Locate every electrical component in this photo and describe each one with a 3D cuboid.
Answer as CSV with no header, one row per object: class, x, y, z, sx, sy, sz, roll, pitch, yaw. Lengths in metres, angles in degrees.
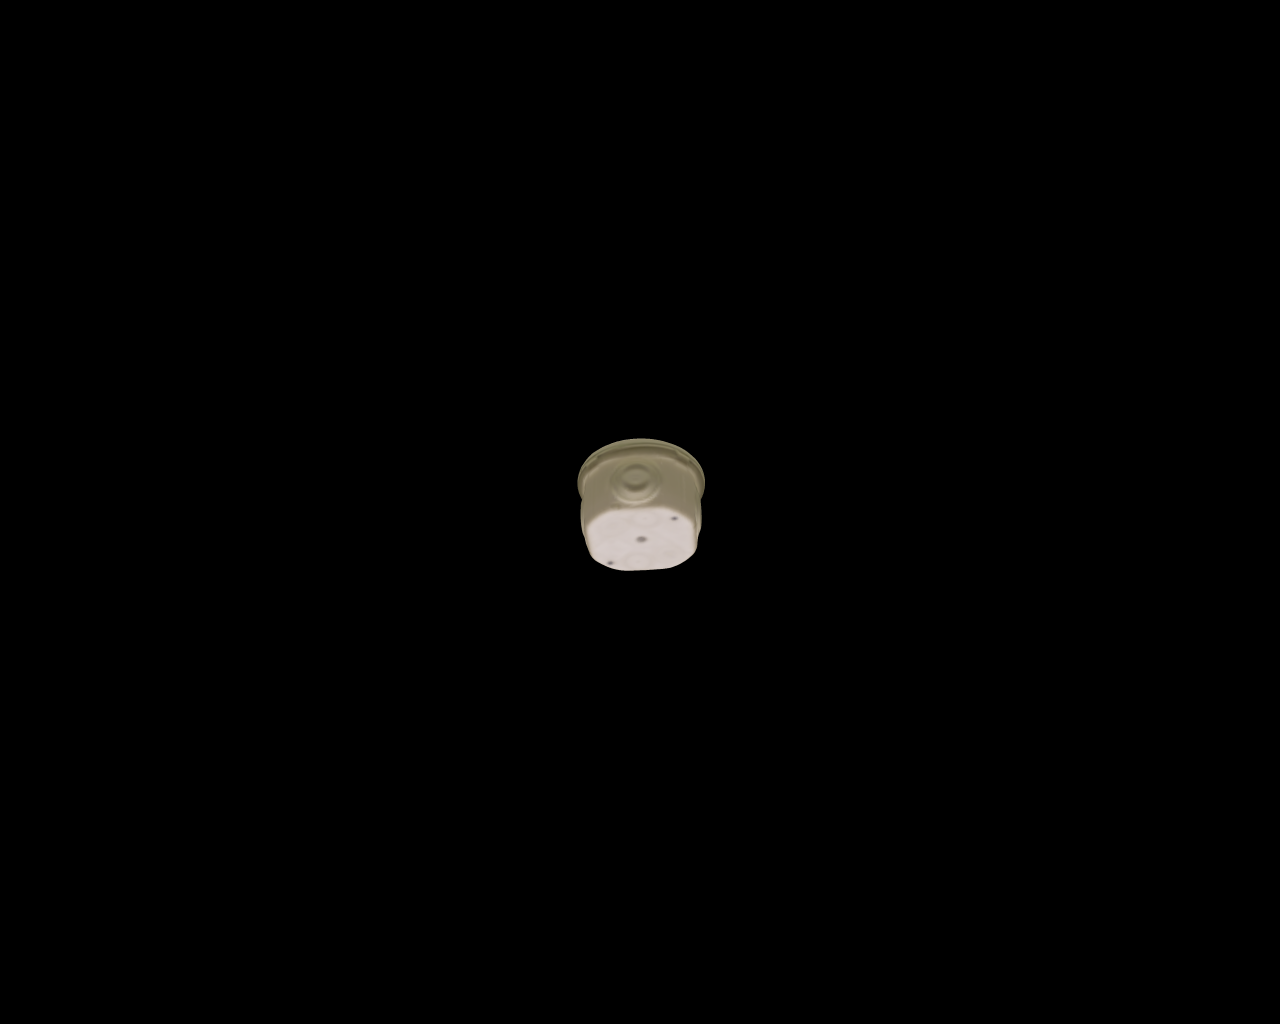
electrical component,0.001,-0.003,0.650,0.080,0.051,0.080,0,-37,0
